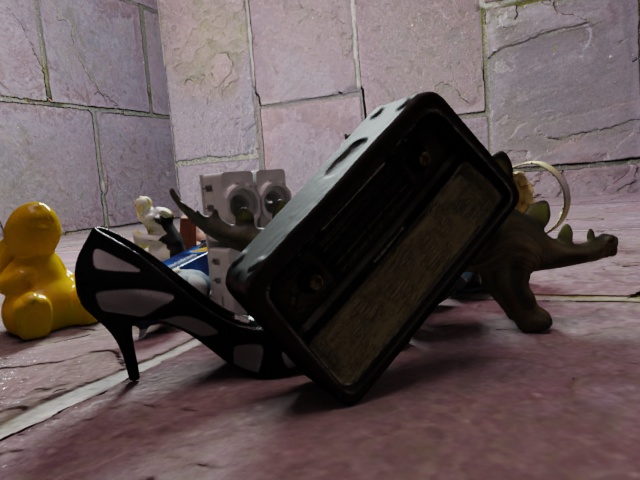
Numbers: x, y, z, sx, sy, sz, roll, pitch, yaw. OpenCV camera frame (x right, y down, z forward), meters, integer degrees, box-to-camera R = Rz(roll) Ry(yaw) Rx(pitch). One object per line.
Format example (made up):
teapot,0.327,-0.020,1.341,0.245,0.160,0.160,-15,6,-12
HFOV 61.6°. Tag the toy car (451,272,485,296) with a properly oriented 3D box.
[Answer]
toy car,0.202,0.020,0.744,0.161,0.109,0.103,1,-17,-41

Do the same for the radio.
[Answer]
radio,0.043,-0.002,0.431,0.229,0.131,0.073,-48,19,-16

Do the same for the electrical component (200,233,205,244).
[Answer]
electrical component,-0.188,0.021,1.017,0.075,0.048,0.119,-5,-25,0

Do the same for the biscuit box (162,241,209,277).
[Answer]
biscuit box,-0.187,0.046,0.827,0.063,0.059,0.202,1,19,32

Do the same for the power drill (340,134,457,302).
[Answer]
power drill,0.060,-0.011,0.693,0.086,0.232,0.207,-43,9,-35

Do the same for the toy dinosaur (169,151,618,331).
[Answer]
toy dinosaur,0.087,0.000,0.556,0.472,0.198,0.105,-3,3,-5

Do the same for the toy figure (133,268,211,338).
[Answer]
toy figure,-0.191,0.072,0.682,0.058,0.064,0.154,-47,-5,16

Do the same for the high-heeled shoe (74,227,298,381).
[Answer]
high-heeled shoe,-0.088,0.047,0.488,0.249,0.145,0.086,-7,7,-8

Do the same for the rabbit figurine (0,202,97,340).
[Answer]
rabbit figurine,-0.378,0.033,0.728,0.122,0.173,0.163,-15,16,-42

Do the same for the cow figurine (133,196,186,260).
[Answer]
cow figurine,-0.280,0.002,0.959,0.098,0.167,0.068,-7,1,-6

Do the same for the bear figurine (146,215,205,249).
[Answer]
bear figurine,-0.308,-0.004,1.241,0.120,0.131,0.196,-2,12,9
